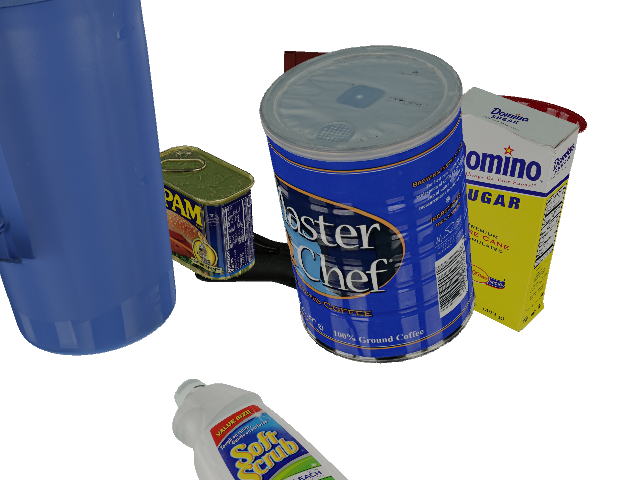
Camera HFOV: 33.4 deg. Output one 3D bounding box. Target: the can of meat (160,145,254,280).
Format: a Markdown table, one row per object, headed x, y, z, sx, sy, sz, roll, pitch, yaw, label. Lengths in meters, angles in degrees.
| x | y | z | sx | sy | sz | roll | pitch | yaw | label |
| --- | --- | --- | --- | --- | --- | --- | --- | --- | --- |
| -0.102 | -0.023 | 0.916 | 0.102 | 0.084 | 0.057 | 27 | 42 | 37 | can of meat |

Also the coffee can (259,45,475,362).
| x | y | z | sx | sy | sz | roll | pitch | yaw | label |
| --- | --- | --- | --- | --- | --- | --- | --- | --- | --- |
| 0.029 | -0.019 | 0.577 | 0.103 | 0.140 | 0.103 | -6 | 37 | 5 | coffee can |

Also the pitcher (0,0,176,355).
| x | y | z | sx | sy | sz | roll | pitch | yaw | label |
| --- | --- | --- | --- | --- | --- | --- | --- | --- | --- |
| -0.167 | -0.048 | 0.664 | 0.149 | 0.243 | 0.145 | -11 | 28 | -9 | pitcher |

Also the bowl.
| x | y | z | sx | sy | sz | roll | pitch | yaw | label |
| --- | --- | --- | --- | --- | --- | --- | --- | --- | --- |
| 0.221 | -0.121 | 1.231 | 0.162 | 0.055 | 0.162 | 4 | 23 | -2 | bowl |

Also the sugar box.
| x | y | z | sx | sy | sz | roll | pitch | yaw | label |
| --- | --- | --- | --- | --- | --- | --- | --- | --- | --- |
| 0.137 | -0.022 | 0.830 | 0.093 | 0.176 | 0.048 | 26 | 45 | 29 | sugar box |

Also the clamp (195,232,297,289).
| x | y | z | sx | sy | sz | roll | pitch | yaw | label |
| --- | --- | --- | --- | --- | --- | --- | --- | --- | --- |
| -0.041 | 0.027 | 1.119 | 0.210 | 0.036 | 0.164 | 16 | 18 | -7 | clamp |

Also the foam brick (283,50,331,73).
| x | y | z | sx | sy | sz | roll | pitch | yaw | label |
| --- | --- | --- | --- | --- | --- | --- | --- | --- | --- |
| 0.003 | -0.178 | 1.155 | 0.078 | 0.051 | 0.053 | 0 | 11 | -14 | foam brick |

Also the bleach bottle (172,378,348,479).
| x | y | z | sx | sy | sz | roll | pitch | yaw | label |
| --- | --- | --- | --- | --- | --- | --- | --- | --- | --- |
| -0.054 | 0.184 | 0.840 | 0.102 | 0.068 | 0.251 | -21 | 33 | -27 | bleach bottle |
